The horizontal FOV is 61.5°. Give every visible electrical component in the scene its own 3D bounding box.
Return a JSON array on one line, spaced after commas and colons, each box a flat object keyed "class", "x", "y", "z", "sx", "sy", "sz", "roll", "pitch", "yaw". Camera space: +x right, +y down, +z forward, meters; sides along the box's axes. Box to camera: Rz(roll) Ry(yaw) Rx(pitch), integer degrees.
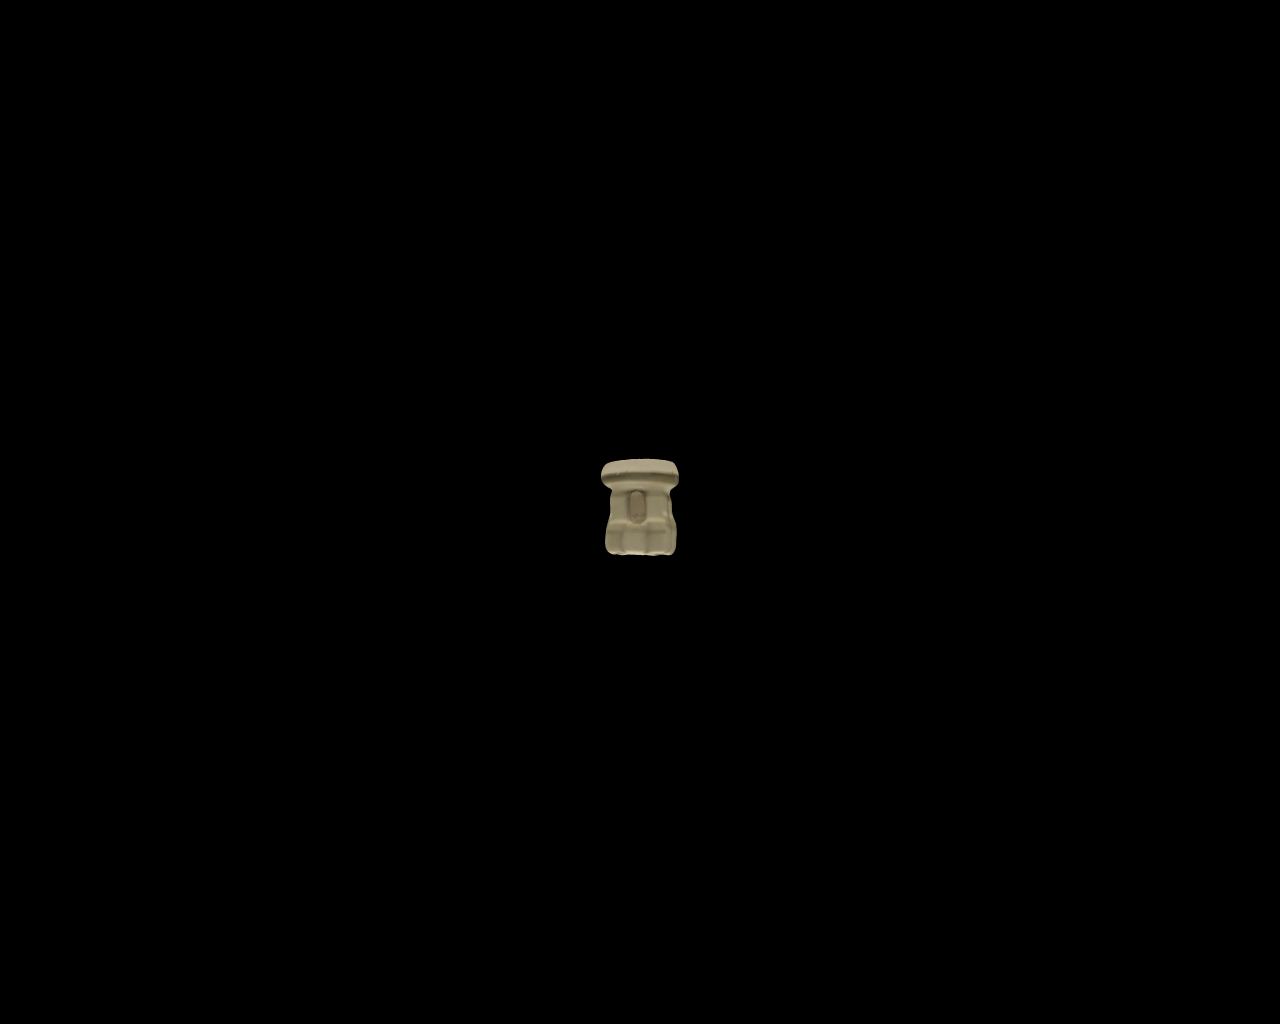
[{"class": "electrical component", "x": 0.001, "y": -0.003, "z": 0.650, "sx": 0.048, "sy": 0.055, "sz": 0.066, "roll": -1, "pitch": -5, "yaw": 7}]
